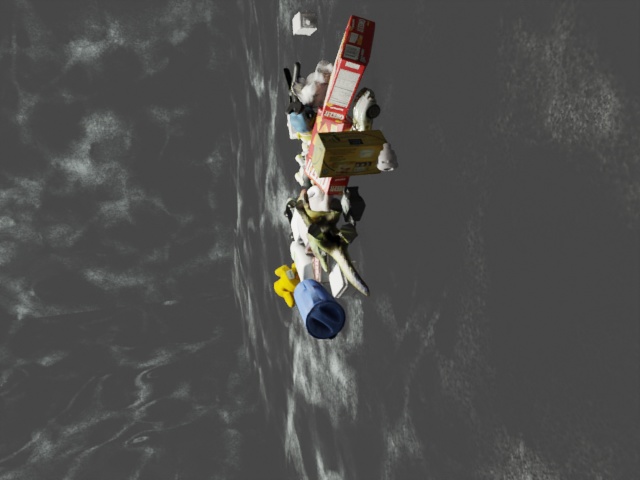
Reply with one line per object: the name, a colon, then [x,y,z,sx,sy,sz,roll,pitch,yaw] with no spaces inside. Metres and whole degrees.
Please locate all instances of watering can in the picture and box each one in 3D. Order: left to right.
watering can: [0.005,-0.083,1.642,0.341,0.104,0.228,-51,47,52]

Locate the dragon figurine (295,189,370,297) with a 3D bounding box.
dragon figurine: [0.024,0.014,1.472,0.238,0.123,0.417,94,153,-65]

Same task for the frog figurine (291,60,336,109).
frog figurine: [0.008,-0.465,1.530,0.139,0.158,0.122,-39,-68,-62]
